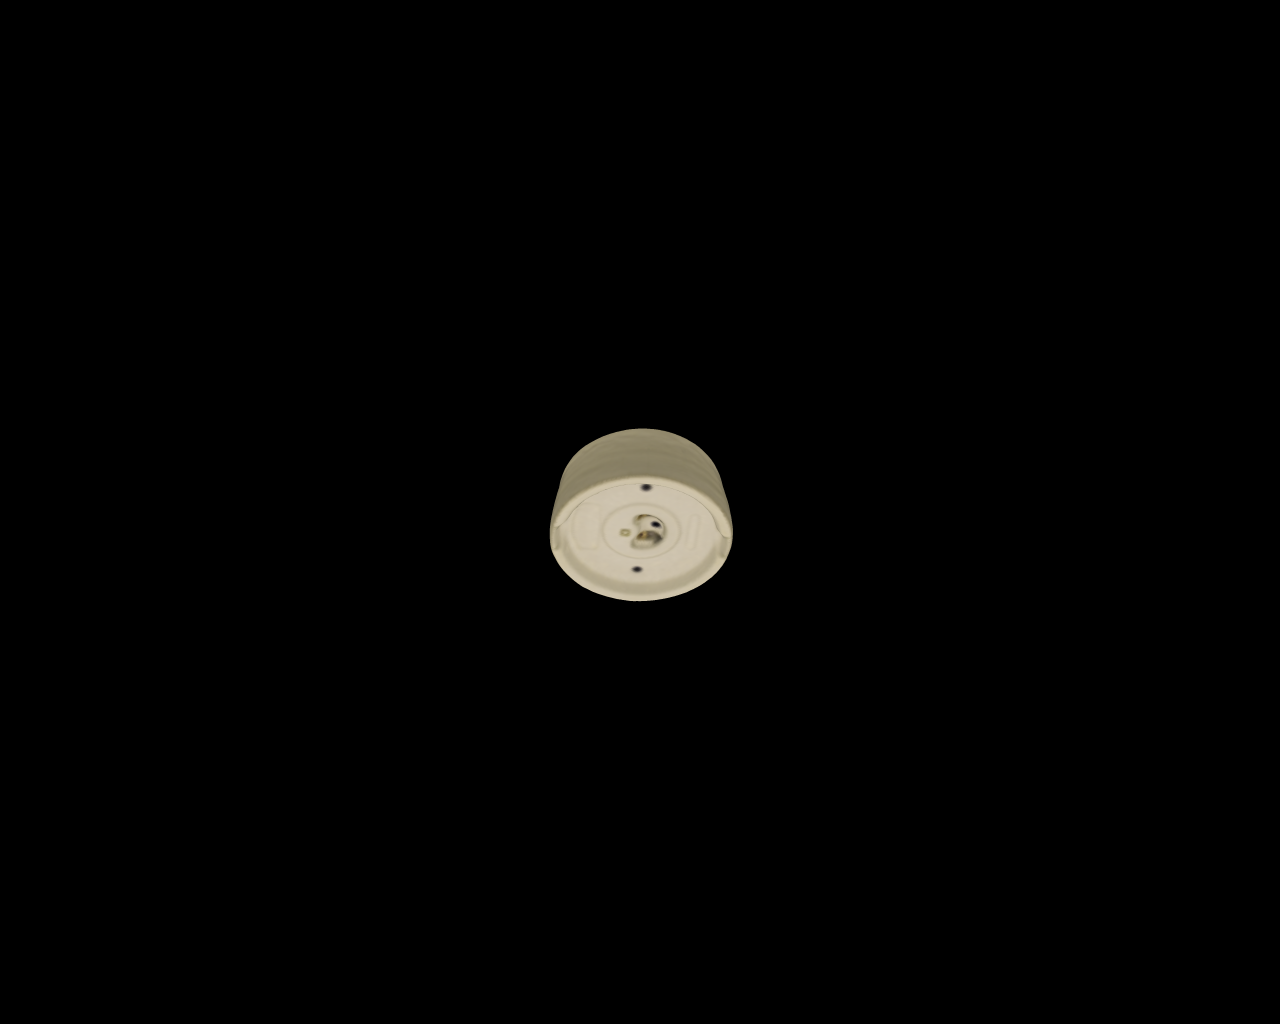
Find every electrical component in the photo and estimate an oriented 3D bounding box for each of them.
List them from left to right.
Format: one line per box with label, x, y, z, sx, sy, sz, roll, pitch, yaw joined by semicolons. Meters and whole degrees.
electrical component;0.001;-0.003;0.650;0.108;0.108;0.060;0;45;0
